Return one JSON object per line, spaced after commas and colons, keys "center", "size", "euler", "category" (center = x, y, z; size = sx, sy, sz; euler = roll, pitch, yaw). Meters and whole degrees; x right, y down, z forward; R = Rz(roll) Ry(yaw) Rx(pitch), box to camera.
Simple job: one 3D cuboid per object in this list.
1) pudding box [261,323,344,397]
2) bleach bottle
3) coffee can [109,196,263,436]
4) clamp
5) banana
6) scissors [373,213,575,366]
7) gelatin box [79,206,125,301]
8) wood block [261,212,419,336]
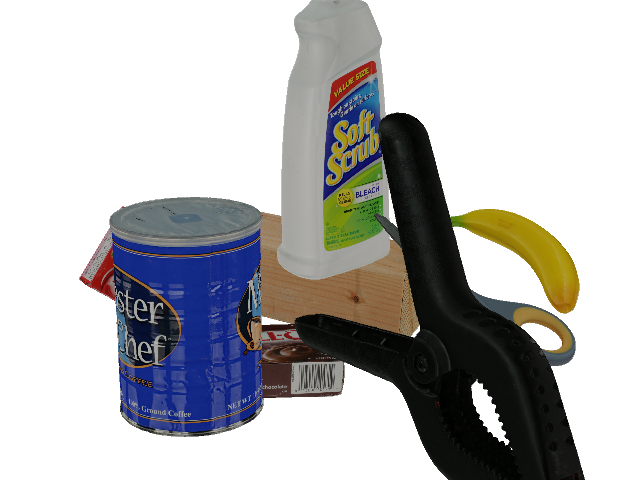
{"center": [-0.040, 0.107, 0.958], "size": [0.113, 0.039, 0.090], "euler": [1, 18, -9], "category": "pudding box"}
{"center": [0.008, -0.099, 0.903], "size": [0.102, 0.251, 0.068], "euler": [-17, 26, -31], "category": "bleach bottle"}
{"center": [-0.091, 0.050, 0.739], "size": [0.103, 0.140, 0.103], "euler": [0, 17, 0], "category": "coffee can"}
{"center": [0.063, 0.048, 0.534], "size": [0.036, 0.165, 0.210], "euler": [-11, 42, -33], "category": "clamp"}
{"center": [0.204, 0.012, 1.068], "size": [0.069, 0.037, 0.198], "euler": [-34, 37, -13], "category": "banana"}
{"center": [0.124, 0.040, 0.834], "size": [0.096, 0.016, 0.202], "euler": [-10, 48, -21], "category": "scissors"}
{"center": [-0.191, 0.022, 1.090], "size": [0.073, 0.089, 0.030], "euler": [35, -9, -36], "category": "gelatin box"}
{"center": [0.007, 0.042, 1.174], "size": [0.206, 0.091, 0.090], "euler": [13, 25, 21], "category": "wood block"}
